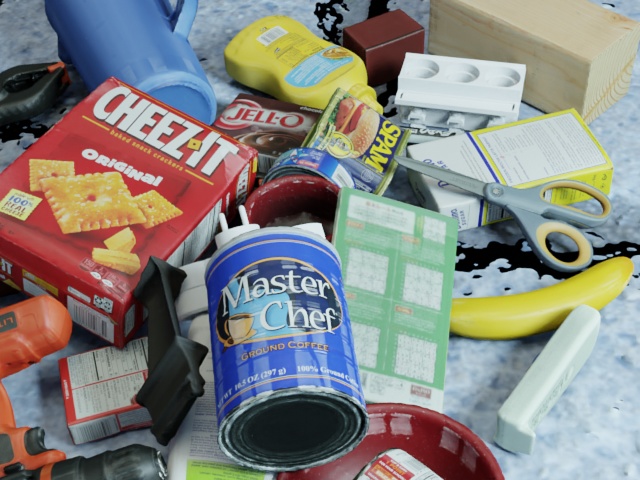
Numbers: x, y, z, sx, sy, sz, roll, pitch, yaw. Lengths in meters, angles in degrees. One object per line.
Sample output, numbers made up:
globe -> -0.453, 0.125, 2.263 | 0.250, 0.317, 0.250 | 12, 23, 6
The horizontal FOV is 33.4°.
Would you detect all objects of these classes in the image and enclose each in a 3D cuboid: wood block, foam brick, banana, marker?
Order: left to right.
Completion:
foam brick -> 0.069, -0.210, 1.169 | 0.078, 0.053, 0.051 | -23, 47, -21
marker -> 0.118, -0.102, 1.077 | 0.121, 0.020, 0.020 | 8, 45, 12
wood block -> 0.222, -0.213, 1.135 | 0.206, 0.090, 0.090 | 34, 55, 32
banana -> 0.179, 0.051, 0.899 | 0.197, 0.037, 0.069 | -8, 46, -4

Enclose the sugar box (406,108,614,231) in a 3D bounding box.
sugar box -> 0.179, -0.066, 1.016 | 0.176, 0.048, 0.093 | -15, 47, -7

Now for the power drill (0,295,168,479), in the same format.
power drill -> -0.212, 0.135, 0.789 | 0.184, 0.057, 0.188 | -19, 53, 1

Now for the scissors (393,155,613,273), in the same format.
scissors -> 0.163, -0.023, 0.951 | 0.201, 0.016, 0.096 | 5, 69, -5

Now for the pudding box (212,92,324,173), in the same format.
pudding box -> -0.051, -0.102, 1.074 | 0.114, 0.039, 0.090 | 15, 46, 18

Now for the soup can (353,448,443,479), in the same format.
soup can -> 0.068, 0.184, 0.663 | 0.102, 0.068, 0.068 | 32, 54, 33

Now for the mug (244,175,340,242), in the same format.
mug -> -0.006, 0.001, 0.931 | 0.117, 0.081, 0.093 | -12, 45, -8

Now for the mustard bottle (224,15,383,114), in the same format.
mustard bottle -> -0.008, -0.173, 1.131 | 0.096, 0.058, 0.192 | -35, 52, -28

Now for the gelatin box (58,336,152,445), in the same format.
gelatin box -> -0.161, 0.119, 0.857 | 0.089, 0.030, 0.073 | -14, 43, -10

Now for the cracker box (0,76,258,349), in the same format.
cracker box -> -0.177, -0.033, 0.921 | 0.164, 0.072, 0.213 | 28, 51, 11

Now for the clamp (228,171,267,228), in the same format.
clamp -> -0.147, -0.041, 1.017 | 0.209, 0.036, 0.165 | -13, 46, -12

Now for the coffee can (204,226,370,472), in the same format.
coffee can -> -0.026, 0.076, 0.750 | 0.102, 0.103, 0.140 | -7, 49, -3

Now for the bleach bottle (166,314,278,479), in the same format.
bleach bottle -> -0.073, 0.170, 0.775 | 0.102, 0.068, 0.250 | 4, 46, 8

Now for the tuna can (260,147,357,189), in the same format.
tuna can -> -0.010, -0.042, 0.975 | 0.086, 0.086, 0.033 | 12, 44, 16

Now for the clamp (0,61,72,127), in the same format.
clamp -> -0.355, -0.150, 1.146 | 0.171, 0.039, 0.120 | -33, 56, -24

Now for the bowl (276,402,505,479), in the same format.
bowl -> 0.049, 0.193, 0.746 | 0.162, 0.055, 0.162 | -2, 44, 2

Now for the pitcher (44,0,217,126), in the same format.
pitcher -> -0.190, -0.204, 1.120 | 0.144, 0.149, 0.243 | -16, 48, -18

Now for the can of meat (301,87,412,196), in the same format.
can of meat -> 0.030, -0.086, 1.014 | 0.084, 0.058, 0.102 | 32, 47, -7
